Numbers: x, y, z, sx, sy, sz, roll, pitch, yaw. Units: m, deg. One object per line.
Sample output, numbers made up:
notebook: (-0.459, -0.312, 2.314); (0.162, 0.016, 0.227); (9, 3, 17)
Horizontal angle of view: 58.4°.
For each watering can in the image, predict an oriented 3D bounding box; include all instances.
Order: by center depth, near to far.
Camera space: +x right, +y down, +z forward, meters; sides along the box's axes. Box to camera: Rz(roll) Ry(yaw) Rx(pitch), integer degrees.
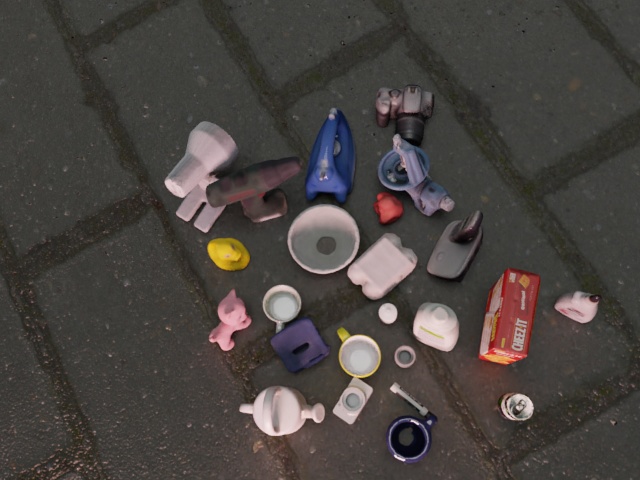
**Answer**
watering can: (-0.080, 0.353, 1.192); (0.173, 0.194, 0.101); (-20, 73, 1)

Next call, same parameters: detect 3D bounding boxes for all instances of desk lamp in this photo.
desk lamp: (-0.274, -0.148, 1.347); (0.117, 0.214, 0.203); (29, 79, 14)

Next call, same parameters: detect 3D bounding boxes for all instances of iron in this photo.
iron: (0.025, -0.226, 1.374); (0.118, 0.141, 0.258); (5, 75, 8)

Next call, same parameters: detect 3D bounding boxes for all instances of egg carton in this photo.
egg carton: (0.144, 0.061, 1.316); (0.150, 0.069, 0.107); (-44, 74, -7)

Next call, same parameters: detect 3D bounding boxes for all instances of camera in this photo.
camera: (0.204, -0.301, 1.396); (0.143, 0.101, 0.137); (4, 75, 8)

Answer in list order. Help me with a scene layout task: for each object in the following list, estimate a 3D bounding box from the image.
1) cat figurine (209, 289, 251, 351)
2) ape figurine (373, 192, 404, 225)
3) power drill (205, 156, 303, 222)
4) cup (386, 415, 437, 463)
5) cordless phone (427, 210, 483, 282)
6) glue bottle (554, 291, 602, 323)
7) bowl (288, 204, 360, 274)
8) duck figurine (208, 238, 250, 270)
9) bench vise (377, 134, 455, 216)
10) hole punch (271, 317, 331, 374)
cat figurine: (-0.208, 0.181, 1.296); (0.067, 0.118, 0.128); (32, 80, 14)
ape figurine: (0.158, -0.078, 1.342); (0.076, 0.092, 0.078); (14, 76, 10)
power drill: (-0.138, -0.115, 1.325); (0.229, 0.208, 0.075); (-16, 73, 2)
cup: (0.194, 0.406, 1.198); (0.118, 0.095, 0.091); (-38, 73, -5)
cordless phone: (0.302, 0.010, 1.252); (0.094, 0.185, 0.148); (24, 78, 13)
glue bottle: (0.550, 0.133, 1.195); (0.078, 0.173, 0.037); (25, 78, 13)
bowl: (0.012, 0.005, 1.344); (0.167, 0.075, 0.167); (-2, 74, 6)
duck figurine: (-0.224, 0.026, 1.359); (0.104, 0.086, 0.077); (24, 78, 13)
bench vise: (0.223, -0.157, 1.291); (0.207, 0.220, 0.121); (23, 78, 13)
hole punch: (-0.042, 0.235, 1.276); (0.108, 0.091, 0.101); (-32, 73, -3)
